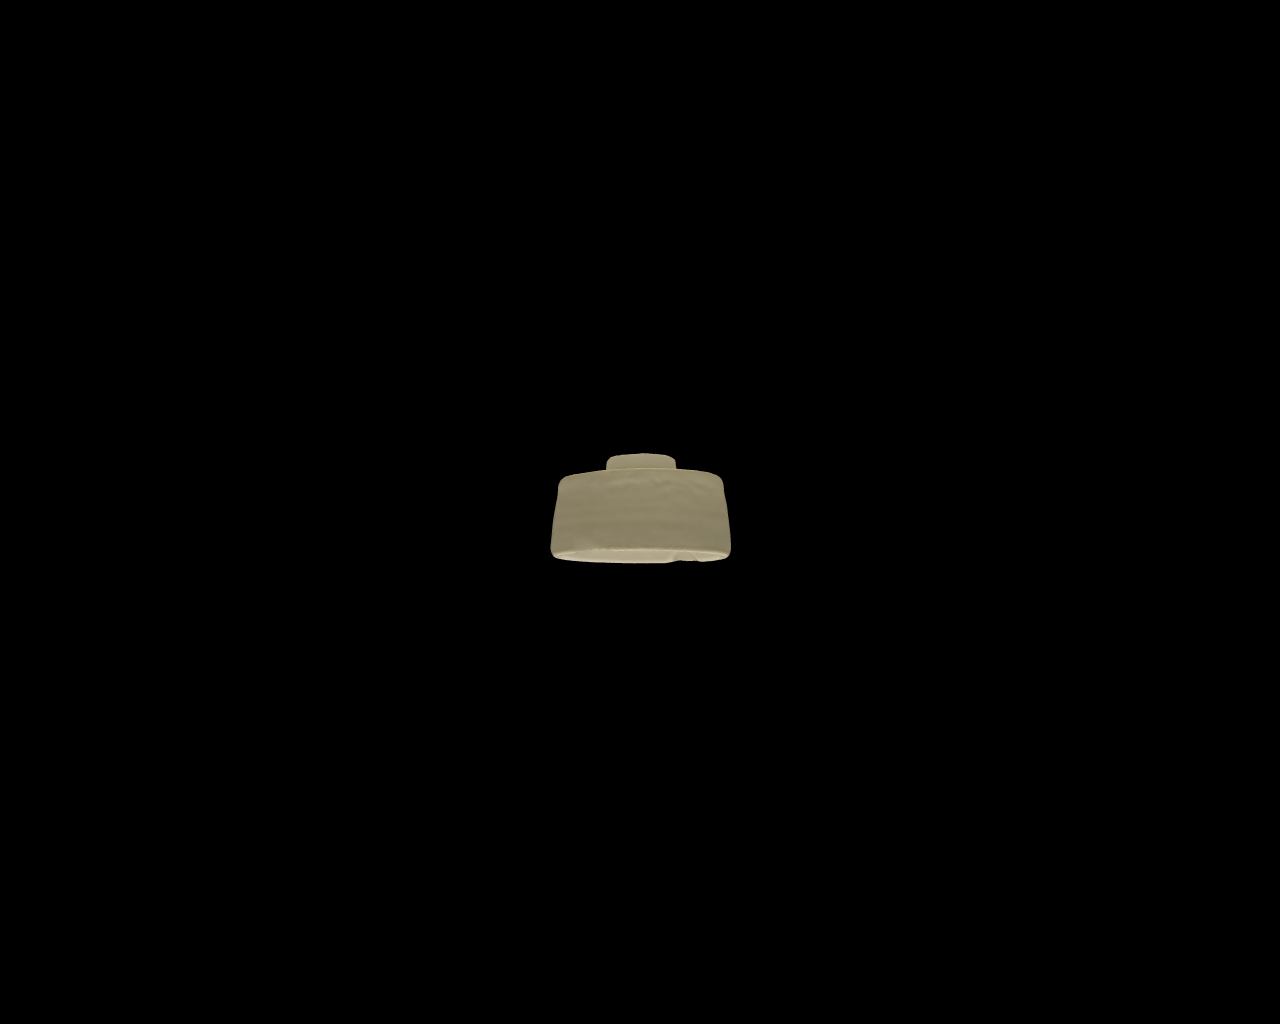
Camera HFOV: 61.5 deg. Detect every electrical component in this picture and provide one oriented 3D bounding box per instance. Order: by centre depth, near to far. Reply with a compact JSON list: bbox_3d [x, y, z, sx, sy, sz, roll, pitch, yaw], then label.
[{"bbox_3d":[0.001,-0.003,0.650,0.108,0.060,0.108,0,-7,0],"label":"electrical component"}]
